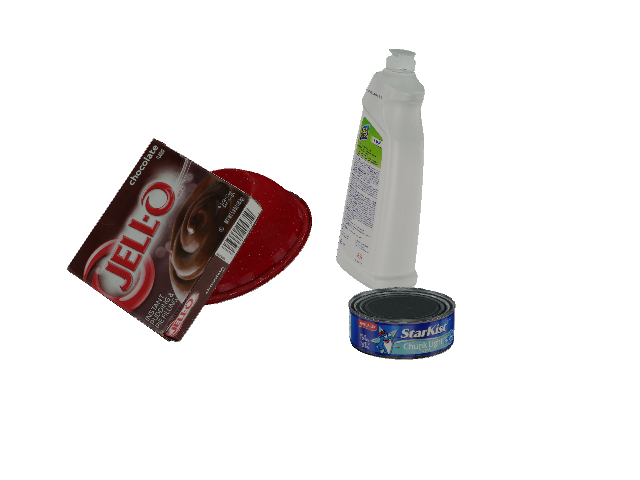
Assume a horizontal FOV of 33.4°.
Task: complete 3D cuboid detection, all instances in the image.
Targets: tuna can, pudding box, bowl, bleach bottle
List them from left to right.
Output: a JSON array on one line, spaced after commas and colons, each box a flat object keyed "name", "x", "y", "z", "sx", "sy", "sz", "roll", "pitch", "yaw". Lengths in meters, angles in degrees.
[{"name": "pudding box", "x": -0.107, "y": -0.001, "z": 0.737, "sx": 0.090, "sy": 0.113, "sz": 0.039, "roll": 31, "pitch": -7, "yaw": 21}, {"name": "bowl", "x": -0.092, "y": -0.015, "z": 0.953, "sx": 0.162, "sy": 0.055, "sz": 0.162, "roll": -16, "pitch": 36, "yaw": 11}, {"name": "bleach bottle", "x": 0.075, "y": -0.079, "z": 1.157, "sx": 0.068, "sy": 0.251, "sz": 0.103, "roll": -5, "pitch": 23, "yaw": -30}, {"name": "tuna can", "x": 0.065, "y": 0.066, "z": 0.856, "sx": 0.086, "sy": 0.034, "sz": 0.086, "roll": -1, "pitch": 15, "yaw": 0}]
